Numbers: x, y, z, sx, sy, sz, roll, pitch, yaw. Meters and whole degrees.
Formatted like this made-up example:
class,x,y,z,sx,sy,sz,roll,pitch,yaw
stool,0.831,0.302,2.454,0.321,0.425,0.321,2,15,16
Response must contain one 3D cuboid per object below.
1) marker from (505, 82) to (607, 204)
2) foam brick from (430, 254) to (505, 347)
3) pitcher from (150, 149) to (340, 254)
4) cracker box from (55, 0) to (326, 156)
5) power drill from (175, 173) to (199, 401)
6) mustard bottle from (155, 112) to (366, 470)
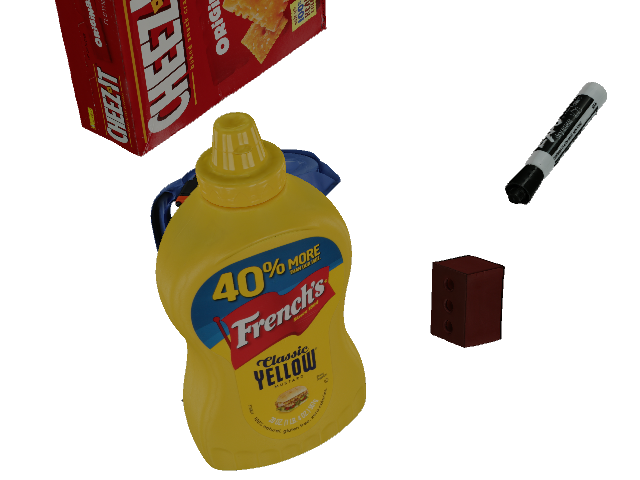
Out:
class,x,y,z,sx,sy,sz,roll,pitch,yaw
marker,0.162,-0.067,0.736,0.020,0.020,0.121,0,41,50
foam brick,0.144,0.059,1.052,0.051,0.078,0.053,-11,19,-34
pitcher,-0.061,0.039,1.047,0.144,0.243,0.149,-20,22,-33
cracker box,-0.085,-0.185,0.770,0.072,0.164,0.213,28,51,28
power drill,-0.074,0.027,0.840,0.057,0.188,0.184,4,37,12
mustard bottle,-0.030,0.024,0.525,0.096,0.191,0.058,-19,38,-16
